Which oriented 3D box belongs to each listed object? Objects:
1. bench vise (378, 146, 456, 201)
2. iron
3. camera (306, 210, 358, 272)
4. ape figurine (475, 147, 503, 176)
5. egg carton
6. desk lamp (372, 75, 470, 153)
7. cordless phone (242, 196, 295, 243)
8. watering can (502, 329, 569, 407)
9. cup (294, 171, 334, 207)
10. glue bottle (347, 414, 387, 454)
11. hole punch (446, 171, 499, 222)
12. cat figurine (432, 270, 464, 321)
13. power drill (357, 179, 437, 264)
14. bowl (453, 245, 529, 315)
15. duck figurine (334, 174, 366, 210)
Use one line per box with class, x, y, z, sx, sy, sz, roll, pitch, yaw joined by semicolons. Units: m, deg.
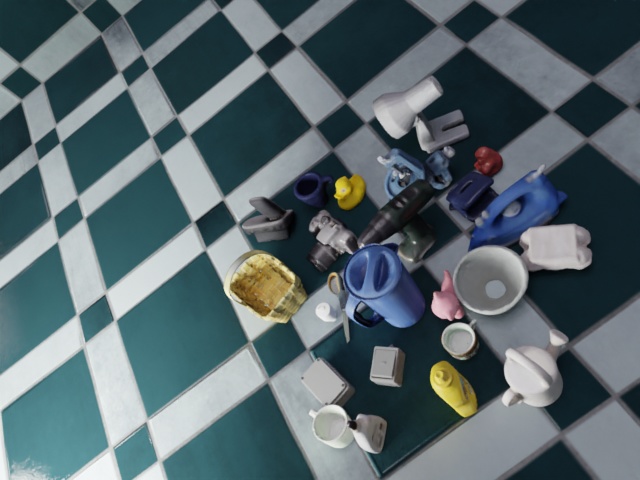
bench vise;0.233;-0.189;1.455;0.207;0.220;0.121;-48;53;-3
iron;0.437;-0.070;1.332;0.258;0.142;0.118;-38;53;5
camera;0.014;0.006;1.540;0.137;0.101;0.142;-49;53;-3
ape figurine;0.418;-0.205;1.446;0.076;0.092;0.078;-2;64;27
egg carton;0.525;0.020;1.282;0.150;0.070;0.107;-6;62;25
desk lamp;0.266;-0.332;1.519;0.203;0.214;0.118;-21;56;16
cordless phone;-0.169;-0.074;1.627;0.147;0.186;0.094;-12;59;22
watering can;0.420;0.253;1.133;0.100;0.195;0.173;13;71;33
cup;-0.004;-0.141;1.632;0.117;0.095;0.091;-23;56;15
glue bottle;0.096;0.409;1.233;0.037;0.174;0.078;4;66;30
hole punch;0.372;-0.116;1.423;0.109;0.091;0.100;-45;53;-1
cat figurine;0.291;0.132;1.315;0.067;0.118;0.128;-2;63;27
power drill;0.203;-0.029;1.391;0.075;0.209;0.230;36;84;37
bowl;0.393;0.100;1.305;0.167;0.075;0.167;-12;59;22
duck figurine;0.077;-0.146;1.598;0.077;0.086;0.105;25;77;35
